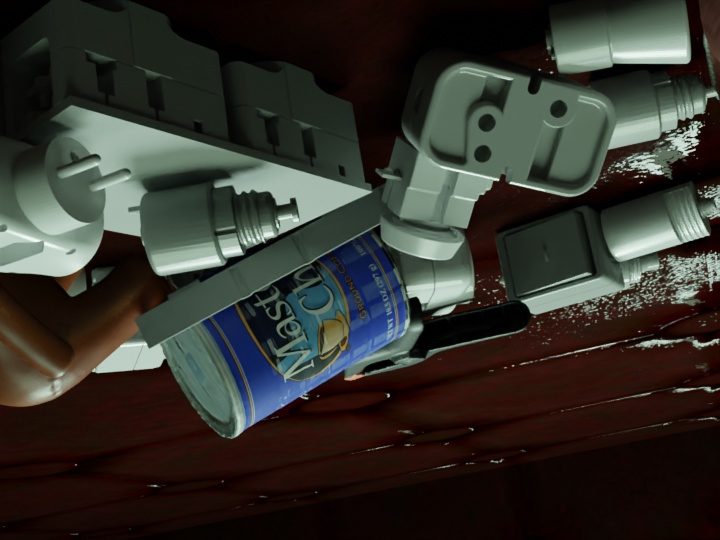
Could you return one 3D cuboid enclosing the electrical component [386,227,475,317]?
[{"bbox_3d":[0.053,0.001,0.834,0.059,0.053,0.095,-7,163,-8],"label":"electrical component"}]

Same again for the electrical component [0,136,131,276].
[{"bbox_3d":[-0.132,-0.031,0.440,0.079,0.043,0.077,-17,161,22],"label":"electrical component"}]

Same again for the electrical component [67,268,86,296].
[{"bbox_3d":[-0.230,0.031,0.738,0.077,0.079,0.044,-1,174,-27],"label":"electrical component"}]

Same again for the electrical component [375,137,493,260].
[{"bbox_3d":[0.038,-0.038,0.591,0.066,0.055,0.048,9,-163,-21],"label":"electrical component"}]

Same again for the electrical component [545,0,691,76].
[{"bbox_3d":[0.123,-0.116,0.519,0.065,0.044,0.044,-8,164,14],"label":"electrical component"}]

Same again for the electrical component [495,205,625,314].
[{"bbox_3d":[0.150,-0.006,0.849,0.096,0.061,0.061,-18,161,28],"label":"electrical component"}]

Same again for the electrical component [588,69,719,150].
[{"bbox_3d":[0.165,-0.094,0.610,0.078,0.040,0.040,-12,163,8],"label":"electrical component"}]

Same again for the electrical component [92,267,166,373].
[{"bbox_3d":[-0.171,0.035,0.813,0.061,0.061,0.096,-3,162,-19],"label":"electrical component"}]

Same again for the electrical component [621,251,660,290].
[{"bbox_3d":[0.225,-0.004,0.926,0.062,0.043,0.043,-10,163,-2],"label":"electrical component"}]

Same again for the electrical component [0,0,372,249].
[{"bbox_3d":[-0.097,-0.065,0.532,0.105,0.060,0.186,-22,159,36],"label":"electrical component"}]

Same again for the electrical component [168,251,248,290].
[{"bbox_3d":[-0.110,0.016,0.777,0.079,0.044,0.077,-51,153,7],"label":"electrical component"}]

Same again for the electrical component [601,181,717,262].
[{"bbox_3d":[0.230,-0.038,0.818,0.081,0.043,0.043,-18,161,28],"label":"electrical component"}]

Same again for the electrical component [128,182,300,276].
[{"bbox_3d":[-0.068,-0.022,0.509,0.078,0.040,0.040,-10,163,1],"label":"electrical component"}]

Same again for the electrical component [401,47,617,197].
[{"bbox_3d":[0.073,-0.077,0.548,0.095,0.053,0.059,11,-163,-14],"label":"electrical component"}]
